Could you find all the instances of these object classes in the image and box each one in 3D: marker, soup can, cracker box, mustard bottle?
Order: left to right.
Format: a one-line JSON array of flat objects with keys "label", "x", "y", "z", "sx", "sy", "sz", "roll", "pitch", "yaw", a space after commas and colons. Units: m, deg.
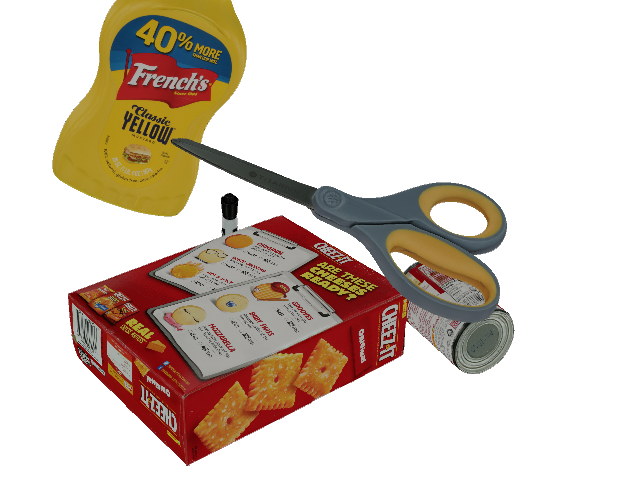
[{"label": "mustard bottle", "x": -0.103, "y": -0.113, "z": 0.708, "sx": 0.096, "sy": 0.192, "sz": 0.058, "roll": 20, "pitch": 23, "yaw": -18}, {"label": "marker", "x": -0.101, "y": -0.002, "z": 1.184, "sx": 0.020, "sy": 0.121, "sz": 0.020, "roll": 2, "pitch": 41, "yaw": -2}, {"label": "cracker box", "x": -0.063, "y": 0.069, "z": 0.838, "sx": 0.213, "sy": 0.072, "sz": 0.164, "roll": -21, "pitch": 37, "yaw": -35}, {"label": "soup can", "x": 0.121, "y": 0.068, "z": 0.980, "sx": 0.068, "sy": 0.068, "sz": 0.102, "roll": 0, "pitch": 26, "yaw": -32}]

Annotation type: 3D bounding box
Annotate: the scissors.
[{"label": "scissors", "x": 0.022, "y": -0.028, "z": 0.608, "sx": 0.202, "sy": 0.096, "sz": 0.016, "roll": 35, "pitch": -36, "yaw": 11}]
